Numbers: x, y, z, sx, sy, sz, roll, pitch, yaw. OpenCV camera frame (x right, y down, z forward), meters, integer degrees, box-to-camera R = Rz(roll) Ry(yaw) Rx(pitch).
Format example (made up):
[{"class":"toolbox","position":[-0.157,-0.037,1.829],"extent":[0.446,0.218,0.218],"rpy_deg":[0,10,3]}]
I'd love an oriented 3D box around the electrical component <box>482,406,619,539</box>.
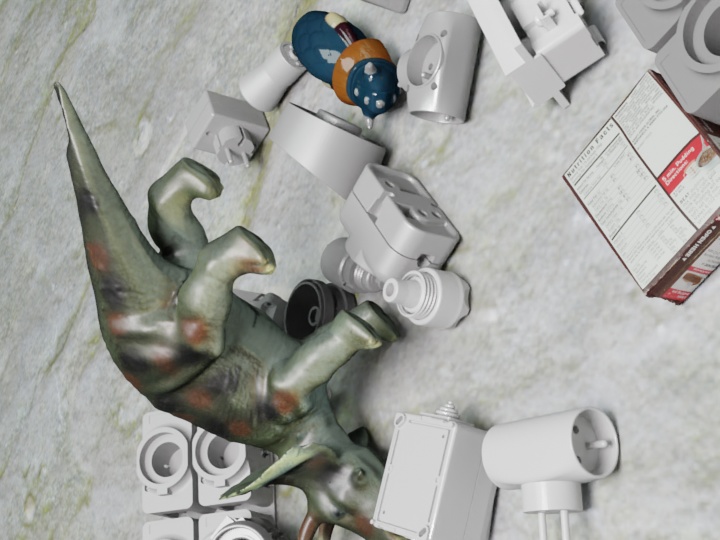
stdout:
[{"class":"electrical component","position":[0.119,0.130,0.667],"extent":[0.077,0.044,0.079],"rpy_deg":[-22,63,50]}]

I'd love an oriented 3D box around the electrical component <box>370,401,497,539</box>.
[{"class":"electrical component","position":[0.059,0.139,0.740],"extent":[0.062,0.061,0.096],"rpy_deg":[1,74,53]}]

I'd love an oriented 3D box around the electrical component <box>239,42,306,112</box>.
[{"class":"electrical component","position":[-0.081,-0.188,1.036],"extent":[0.065,0.044,0.044],"rpy_deg":[-38,51,37]}]

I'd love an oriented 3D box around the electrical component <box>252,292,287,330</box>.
[{"class":"electrical component","position":[-0.078,0.058,0.940],"extent":[0.042,0.081,0.063],"rpy_deg":[-33,32,45]}]

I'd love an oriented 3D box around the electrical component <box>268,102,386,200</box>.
[{"class":"electrical component","position":[-0.028,-0.096,0.892],"extent":[0.099,0.099,0.064],"rpy_deg":[37,104,52]}]

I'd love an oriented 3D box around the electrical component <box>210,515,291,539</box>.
[{"class":"electrical component","position":[-0.087,0.227,0.848],"extent":[0.078,0.057,0.058],"rpy_deg":[37,87,21]}]

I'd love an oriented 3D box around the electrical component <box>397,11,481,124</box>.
[{"class":"electrical component","position":[0.055,-0.155,0.835],"extent":[0.079,0.044,0.077],"rpy_deg":[9,88,55]}]

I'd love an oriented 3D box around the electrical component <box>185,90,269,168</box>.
[{"class":"electrical component","position":[-0.127,-0.129,1.061],"extent":[0.047,0.066,0.076],"rpy_deg":[-52,43,33]}]

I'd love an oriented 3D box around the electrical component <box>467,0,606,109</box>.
[{"class":"electrical component","position":[0.116,-0.180,0.740],"extent":[0.063,0.079,0.121],"rpy_deg":[-32,53,19]}]

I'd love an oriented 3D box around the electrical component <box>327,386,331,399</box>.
[{"class":"electrical component","position":[-0.049,0.116,0.904],"extent":[0.062,0.043,0.043],"rpy_deg":[-43,48,37]}]

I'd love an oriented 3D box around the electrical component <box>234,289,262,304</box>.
[{"class":"electrical component","position":[-0.114,0.066,1.003],"extent":[0.056,0.050,0.089],"rpy_deg":[-41,49,41]}]

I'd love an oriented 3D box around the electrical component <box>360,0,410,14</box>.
[{"class":"electrical component","position":[0.013,-0.259,0.914],"extent":[0.096,0.061,0.061],"rpy_deg":[32,107,45]}]

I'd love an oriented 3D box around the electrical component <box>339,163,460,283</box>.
[{"class":"electrical component","position":[0.027,-0.030,0.831],"extent":[0.059,0.054,0.095],"rpy_deg":[-59,40,25]}]

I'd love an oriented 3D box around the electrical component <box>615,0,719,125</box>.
[{"class":"electrical component","position":[0.234,-0.178,0.581],"extent":[0.186,0.060,0.105],"rpy_deg":[-49,45,35]}]

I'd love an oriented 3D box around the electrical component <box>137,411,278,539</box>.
[{"class":"electrical component","position":[-0.133,0.213,0.939],"extent":[0.105,0.060,0.186],"rpy_deg":[-11,68,17]}]

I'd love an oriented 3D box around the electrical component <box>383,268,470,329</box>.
[{"class":"electrical component","position":[0.046,0.019,0.783],"extent":[0.043,0.062,0.043],"rpy_deg":[-20,64,51]}]

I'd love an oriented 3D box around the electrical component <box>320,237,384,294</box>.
[{"class":"electrical component","position":[0.000,0.000,0.871],"extent":[0.078,0.040,0.040],"rpy_deg":[27,103,54]}]
